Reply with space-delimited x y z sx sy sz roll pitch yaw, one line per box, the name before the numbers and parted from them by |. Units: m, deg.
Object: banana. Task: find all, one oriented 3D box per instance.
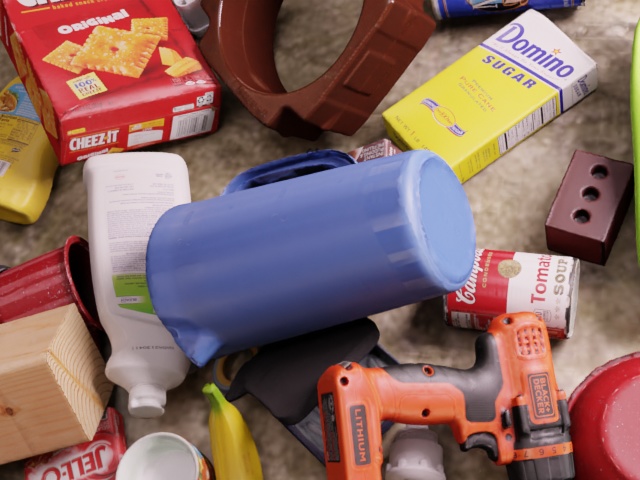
banana | -0.069 0.216 0.850 0.037 0.069 0.198 -19 69 26

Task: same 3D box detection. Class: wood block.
wood block | -0.296 0.138 0.916 0.206 0.091 0.090 -16 25 12

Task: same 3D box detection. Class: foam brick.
foam brick | 0.227 -0.027 0.895 0.053 0.051 0.078 18 70 23

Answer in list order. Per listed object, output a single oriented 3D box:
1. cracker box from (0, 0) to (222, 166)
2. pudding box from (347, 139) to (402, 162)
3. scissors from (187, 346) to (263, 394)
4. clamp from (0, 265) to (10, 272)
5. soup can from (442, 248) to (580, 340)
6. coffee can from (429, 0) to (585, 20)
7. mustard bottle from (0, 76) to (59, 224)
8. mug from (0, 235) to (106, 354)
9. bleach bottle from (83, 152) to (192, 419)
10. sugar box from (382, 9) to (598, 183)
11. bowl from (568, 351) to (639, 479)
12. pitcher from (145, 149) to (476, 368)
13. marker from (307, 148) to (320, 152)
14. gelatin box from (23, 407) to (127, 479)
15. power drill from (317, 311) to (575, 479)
cracker box | -0.213 -0.185 1.053 0.164 0.072 0.214 -16 57 -24
pudding box | 0.021 -0.028 0.930 0.114 0.039 0.090 -19 53 36
scissors | -0.046 0.058 0.949 0.201 0.016 0.096 -40 58 -9
clamp | -0.351 0.094 1.007 0.171 0.039 0.120 -14 60 9
soup can | 0.156 0.043 0.872 0.102 0.068 0.068 6 66 18
coffee can | 0.175 -0.264 0.999 0.140 0.102 0.103 -2 64 14
mustard bottle | -0.292 -0.114 1.083 0.096 0.058 0.191 14 69 21
mug | -0.237 0.064 0.967 0.081 0.093 0.117 -22 84 10
bleach bottle | -0.162 0.039 0.946 0.102 0.068 0.251 -3 56 -4
sugar box | 0.154 -0.127 0.970 0.176 0.048 0.093 -37 60 -3
bowl | 0.257 0.150 0.797 0.162 0.055 0.162 -6 63 12
pitcher | -0.006 0.001 0.839 0.243 0.144 0.149 -15 91 31
marker | -0.043 -0.043 0.999 0.121 0.020 0.020 -43 61 -7
gelatin box | -0.210 0.193 0.922 0.089 0.030 0.073 -18 61 7
power drill | 0.098 0.151 0.792 0.187 0.057 0.184 -4 78 -17
